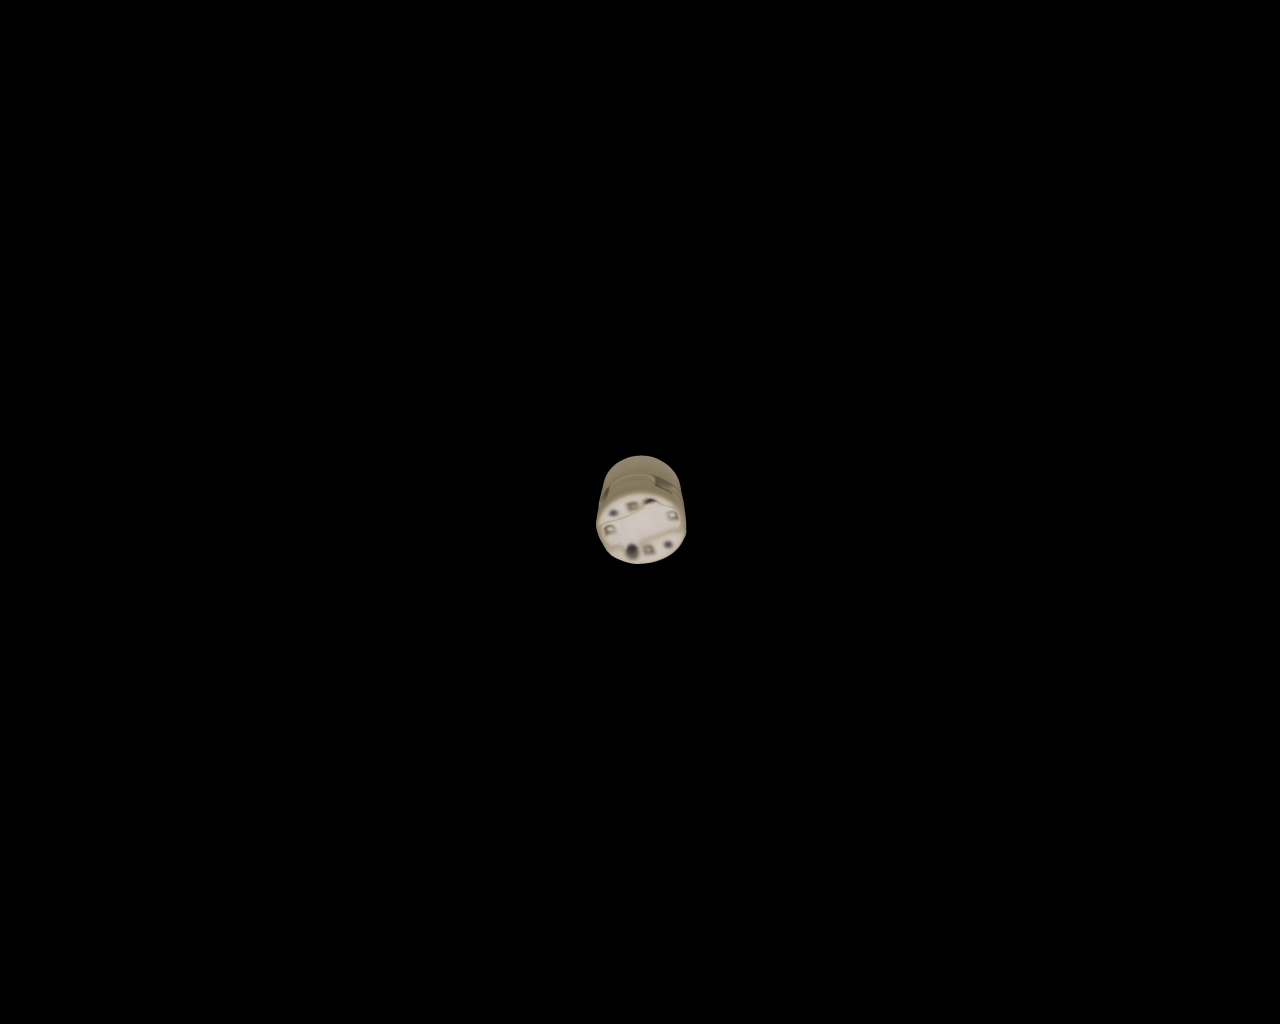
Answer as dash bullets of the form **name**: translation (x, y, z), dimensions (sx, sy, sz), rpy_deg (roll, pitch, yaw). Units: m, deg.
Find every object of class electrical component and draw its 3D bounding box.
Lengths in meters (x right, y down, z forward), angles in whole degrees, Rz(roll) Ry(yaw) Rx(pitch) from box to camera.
- **electrical component**: translation (0.001, -0.003, 0.650), dimensions (0.055, 0.055, 0.047), rpy_deg (0, 34, 0)
